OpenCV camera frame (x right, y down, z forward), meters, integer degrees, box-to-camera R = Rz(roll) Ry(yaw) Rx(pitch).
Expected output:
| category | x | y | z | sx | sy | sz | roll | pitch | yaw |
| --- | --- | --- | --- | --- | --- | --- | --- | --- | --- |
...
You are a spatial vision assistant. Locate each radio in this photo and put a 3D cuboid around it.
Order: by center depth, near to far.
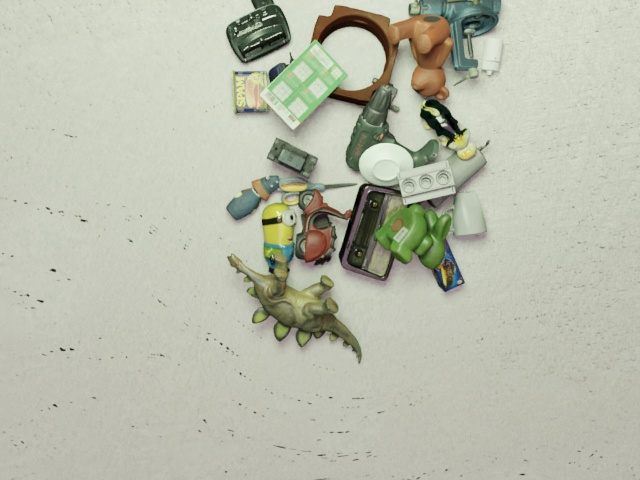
| category | x | y | z | sx | sy | sz | roll | pitch | yaw |
| --- | --- | --- | --- | --- | --- | --- | --- | --- | --- |
| radio | 0.136 | -0.024 | 1.356 | 0.131 | 0.073 | 0.229 | 16 | 98 | -6 |

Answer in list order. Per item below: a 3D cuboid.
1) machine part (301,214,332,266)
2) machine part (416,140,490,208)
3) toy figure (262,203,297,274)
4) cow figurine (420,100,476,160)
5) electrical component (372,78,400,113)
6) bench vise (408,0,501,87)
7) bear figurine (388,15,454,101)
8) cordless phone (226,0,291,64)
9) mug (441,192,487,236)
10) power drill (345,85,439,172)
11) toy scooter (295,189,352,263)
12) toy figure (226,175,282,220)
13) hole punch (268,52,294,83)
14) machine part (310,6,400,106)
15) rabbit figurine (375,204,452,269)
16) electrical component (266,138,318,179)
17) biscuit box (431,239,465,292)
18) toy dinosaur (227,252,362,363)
| category | x | y | z | sx | sy | sz | roll | pitch | yaw |
| --- | --- | --- | --- | --- | --- | --- | --- | --- | --- |
| machine part | -0.003 | -0.004 | 1.376 | 0.084 | 0.039 | 0.138 | -10 | 99 | -5 |
| machine part | 0.326 | -0.161 | 1.336 | 0.243 | 0.079 | 0.079 | -43 | 99 | 5 |
| toy figure | -0.106 | -0.003 | 1.351 | 0.089 | 0.082 | 0.180 | 5 | 103 | -6 |
| cow figurine | 0.306 | -0.266 | 1.278 | 0.068 | 0.098 | 0.167 | -43 | 69 | 9 |
| electrical component | 0.161 | -0.355 | 1.323 | 0.094 | 0.021 | 0.063 | 28 | 98 | -6 |
| bench vise | 0.319 | -0.490 | 1.244 | 0.224 | 0.129 | 0.240 | -4 | 84 | -18 |
| bear figurine | 0.230 | -0.398 | 1.212 | 0.132 | 0.120 | 0.195 | -35 | 143 | -30 |
| cordless phone | -0.163 | -0.527 | 1.263 | 0.147 | 0.089 | 0.184 | -24 | 89 | 4 |
| mug | 0.361 | -0.066 | 1.359 | 0.110 | 0.081 | 0.107 | -5 | 90 | 7 |
| power drill | 0.177 | -0.237 | 1.276 | 0.207 | 0.086 | 0.232 | 17 | 135 | -19 |
| toy scooter | 0.009 | -0.031 | 1.319 | 0.135 | 0.075 | 0.183 | 5 | 95 | -5 |
| toy figure | -0.164 | -0.113 | 1.340 | 0.154 | 0.064 | 0.058 | -39 | 62 | 0 |
| hole punch | -0.075 | -0.361 | 1.272 | 0.092 | 0.116 | 0.142 | -13 | 100 | 9 |
| machine part | 0.075 | -0.429 | 1.264 | 0.201 | 0.087 | 0.201 | 14 | 93 | 1 |
| rabbit figurine | 0.241 | -0.004 | 1.295 | 0.170 | 0.121 | 0.159 | 36 | 86 | -33 |
| electrical component | -0.066 | -0.197 | 1.289 | 0.115 | 0.134 | 0.058 | 24 | 99 | -4 |
| biscuit box | 0.301 | 0.029 | 1.379 | 0.063 | 0.059 | 0.202 | -25 | 100 | 3 |
| toy dinosaur | -0.043 | 0.175 | 1.351 | 0.471 | 0.105 | 0.198 | 34 | 125 | -16 |
